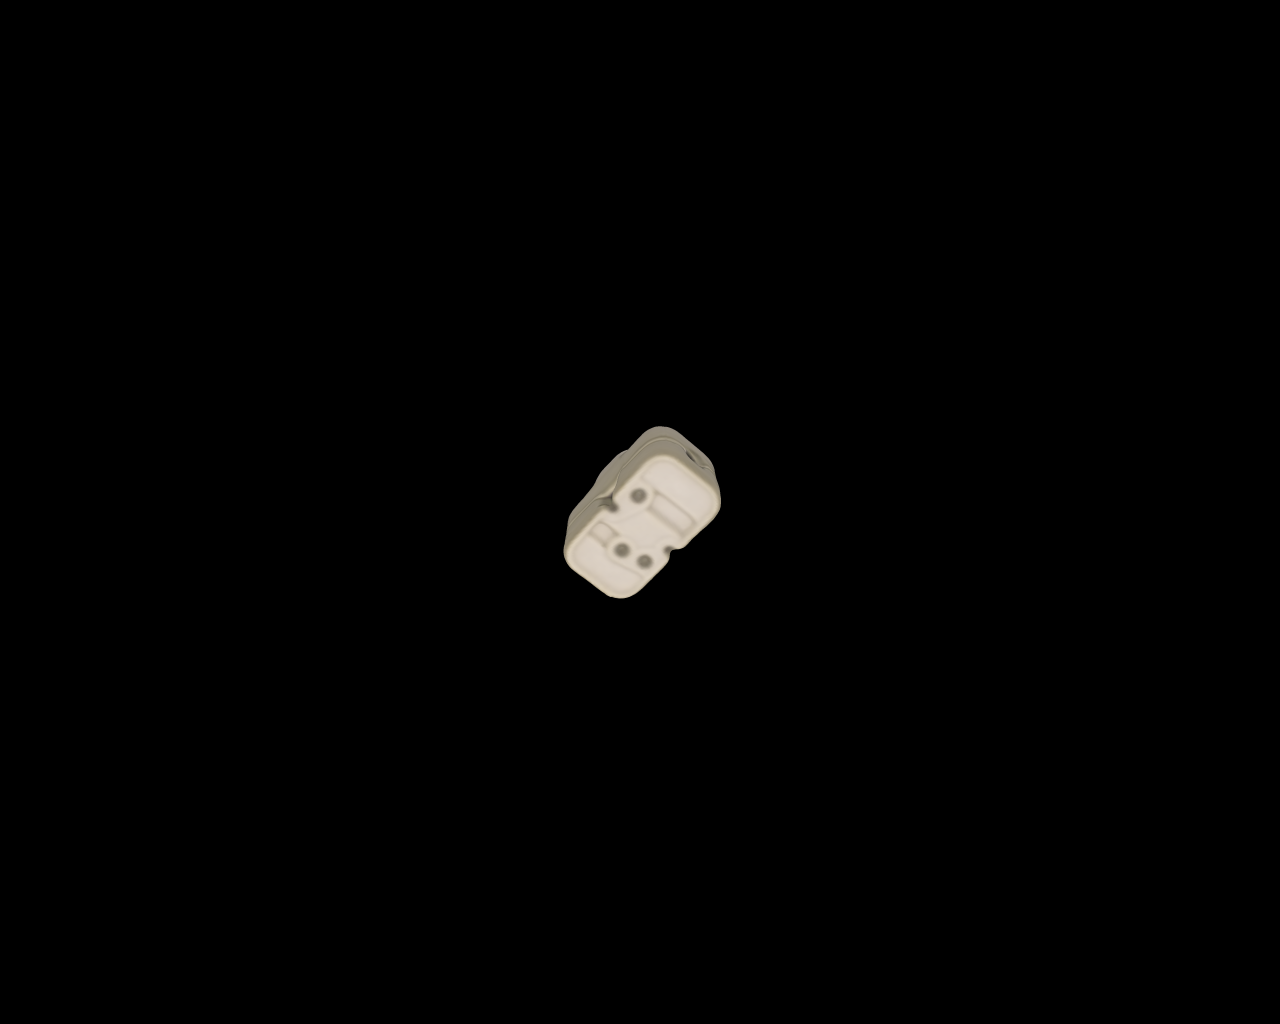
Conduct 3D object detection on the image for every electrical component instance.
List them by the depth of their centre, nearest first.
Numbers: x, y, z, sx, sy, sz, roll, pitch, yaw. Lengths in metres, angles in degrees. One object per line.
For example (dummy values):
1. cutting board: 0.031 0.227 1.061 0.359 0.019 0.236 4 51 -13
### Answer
1. electrical component: 0.001 -0.003 0.650 0.053 0.095 0.059 38 20 -16
